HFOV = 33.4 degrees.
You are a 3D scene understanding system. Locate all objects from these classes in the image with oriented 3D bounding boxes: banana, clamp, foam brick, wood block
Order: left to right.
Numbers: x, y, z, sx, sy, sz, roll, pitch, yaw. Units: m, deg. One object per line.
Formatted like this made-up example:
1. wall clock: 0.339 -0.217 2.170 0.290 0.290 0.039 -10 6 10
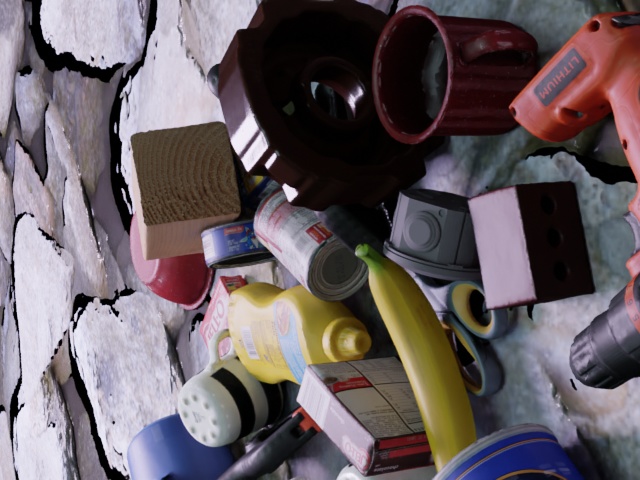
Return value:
1. wood block: -0.137 -0.044 1.062 0.206 0.090 0.090 133 127 -77
2. clamp: -0.059 0.209 1.011 0.039 0.120 0.172 41 139 -2
3. clamp: 0.002 -0.060 0.852 0.036 0.164 0.210 -43 63 31
4. banana: 0.075 0.095 0.780 0.037 0.069 0.198 -29 79 33
5. foam brick: 0.139 0.004 0.704 0.051 0.052 0.078 -23 75 58

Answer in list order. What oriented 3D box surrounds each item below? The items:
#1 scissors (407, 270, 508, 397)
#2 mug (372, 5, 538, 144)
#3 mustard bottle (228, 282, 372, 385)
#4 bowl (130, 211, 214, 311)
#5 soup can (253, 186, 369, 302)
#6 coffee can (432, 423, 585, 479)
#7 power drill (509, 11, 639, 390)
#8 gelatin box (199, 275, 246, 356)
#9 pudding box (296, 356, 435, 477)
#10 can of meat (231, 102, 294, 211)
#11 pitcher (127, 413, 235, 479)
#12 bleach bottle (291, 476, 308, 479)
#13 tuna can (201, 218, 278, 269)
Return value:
1. scissors: 0.089 0.029 0.821 0.202 0.016 0.096 62 147 36
2. mug: 0.100 -0.116 0.728 0.117 0.081 0.093 -29 68 57
3. mustard bottle: -0.014 0.087 0.961 0.192 0.058 0.096 -3 105 59
4. bowl: -0.179 0.004 1.239 0.162 0.055 0.162 11 103 59
5. soup can: -0.006 0.001 0.933 0.102 0.068 0.068 43 128 49
6. coffee can: 0.142 0.202 0.669 0.140 0.102 0.103 58 139 39
7. power drill: 0.182 -0.023 0.626 0.185 0.057 0.188 -48 55 45
8. gelatin box: -0.094 0.093 1.127 0.073 0.030 0.089 61 141 37
9. pudding box: 0.048 0.135 0.834 0.114 0.089 0.039 43 127 51
10. can of meat: -0.048 -0.087 1.008 0.084 0.057 0.102 -41 58 56
11. pitcher: -0.126 0.298 1.099 0.243 0.144 0.149 63 145 39
12. bleach bottle: 0.050 0.294 0.837 0.251 0.068 0.102 31 148 43
13. tuna can: -0.070 0.003 1.024 0.086 0.086 0.034 -23 75 58
